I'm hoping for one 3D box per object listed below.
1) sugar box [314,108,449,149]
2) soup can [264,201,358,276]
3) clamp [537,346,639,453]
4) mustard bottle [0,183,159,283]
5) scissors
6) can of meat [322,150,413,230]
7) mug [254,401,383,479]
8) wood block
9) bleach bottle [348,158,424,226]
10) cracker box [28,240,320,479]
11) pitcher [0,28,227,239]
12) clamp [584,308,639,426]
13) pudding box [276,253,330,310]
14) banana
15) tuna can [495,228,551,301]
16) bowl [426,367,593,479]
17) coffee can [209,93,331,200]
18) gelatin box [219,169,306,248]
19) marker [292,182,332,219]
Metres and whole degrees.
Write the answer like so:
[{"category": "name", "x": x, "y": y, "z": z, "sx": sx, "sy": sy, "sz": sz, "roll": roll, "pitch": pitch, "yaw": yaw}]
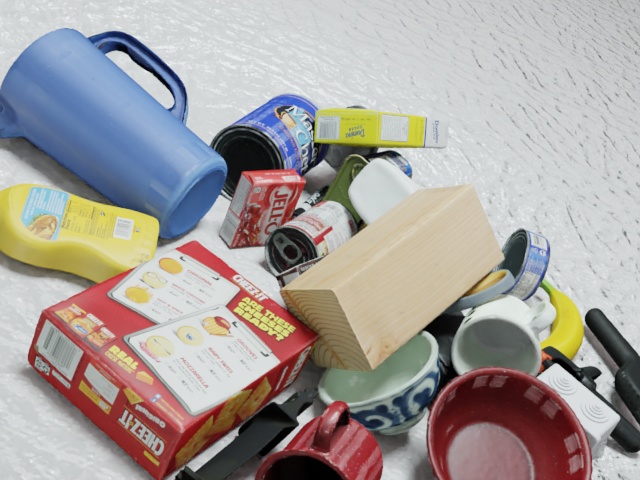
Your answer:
[{"category": "sugar box", "x": 0.079, "y": -0.136, "z": 1.324, "sx": 0.093, "sy": 0.048, "sz": 0.175, "roll": 7, "pitch": 4, "yaw": 35}, {"category": "soup can", "x": -0.008, "y": 0.001, "z": 1.192, "sx": 0.068, "sy": 0.069, "sz": 0.102, "roll": 34, "pitch": 32, "yaw": 14}, {"category": "clamp", "x": 0.277, "y": 0.155, "z": 1.157, "sx": 0.171, "sy": 0.039, "sz": 0.120, "roll": 37, "pitch": 14, "yaw": -28}, {"category": "mustard bottle", "x": -0.257, "y": -0.010, "z": 1.041, "sx": 0.191, "sy": 0.058, "sz": 0.096, "roll": 17, "pitch": 36, "yaw": -14}, {"category": "scissors", "x": 0.103, "y": 0.071, "z": 1.095, "sx": 0.016, "sy": 0.202, "sz": 0.096, "roll": 64, "pitch": 14, "yaw": -12}, {"category": "can of meat", "x": 0.058, "y": -0.059, "z": 1.298, "sx": 0.057, "sy": 0.102, "sz": 0.083, "roll": 43, "pitch": 33, "yaw": 22}, {"category": "mug", "x": 0.005, "y": 0.186, "z": 0.881, "sx": 0.093, "sy": 0.117, "sz": 0.081, "roll": 14, "pitch": 22, "yaw": 18}, {"category": "wood block", "x": 0.074, "y": 0.034, "z": 1.051, "sx": 0.205, "sy": 0.091, "sz": 0.090, "roll": -36, "pitch": 19, "yaw": -32}, {"category": "bleach bottle", "x": 0.141, "y": -0.010, "z": 1.258, "sx": 0.250, "sy": 0.068, "sz": 0.103, "roll": 27, "pitch": 20, "yaw": -47}, {"category": "cracker box", "x": -0.127, "y": 0.099, "z": 0.957, "sx": 0.164, "sy": 0.072, "sz": 0.213, "roll": 37, "pitch": 32, "yaw": 16}, {"category": "pitcher", "x": -0.214, "y": -0.119, "z": 1.163, "sx": 0.243, "sy": 0.149, "sz": 0.144, "roll": 38, "pitch": 21, "yaw": 14}, {"category": "clamp", "x": 0.376, "y": 0.159, "z": 1.241, "sx": 0.164, "sy": 0.036, "sz": 0.209, "roll": 31, "pitch": 26, "yaw": 5}, {"category": "pudding box", "x": 0.014, "y": 0.060, "z": 1.107, "sx": 0.113, "sy": 0.039, "sz": 0.090, "roll": -19, "pitch": 89, "yaw": -47}, {"category": "banana", "x": 0.275, "y": 0.113, "z": 1.257, "sx": 0.070, "sy": 0.037, "sz": 0.197, "roll": 21, "pitch": 30, "yaw": 9}, {"category": "tuna can", "x": 0.248, "y": 0.031, "z": 1.312, "sx": 0.033, "sy": 0.086, "sz": 0.086, "roll": 20, "pitch": 31, "yaw": -11}, {"category": "bowl", "x": 0.168, "y": 0.202, "z": 0.993, "sx": 0.162, "sy": 0.055, "sz": 0.162, "roll": 7, "pitch": 59, "yaw": -11}, {"category": "coffee can", "x": -0.059, "y": -0.111, "z": 1.291, "sx": 0.103, "sy": 0.103, "sz": 0.140, "roll": 31, "pitch": 32, "yaw": 10}, {"category": "gelatin box", "x": -0.063, "y": -0.035, "z": 1.186, "sx": 0.073, "sy": 0.089, "sz": 0.030, "roll": -5, "pitch": 40, "yaw": -40}, {"category": "marker", "x": -0.009, "y": -0.043, "z": 1.305, "sx": 0.020, "sy": 0.020, "sz": 0.121, "roll": 32, "pitch": 31, "yaw": 11}]
